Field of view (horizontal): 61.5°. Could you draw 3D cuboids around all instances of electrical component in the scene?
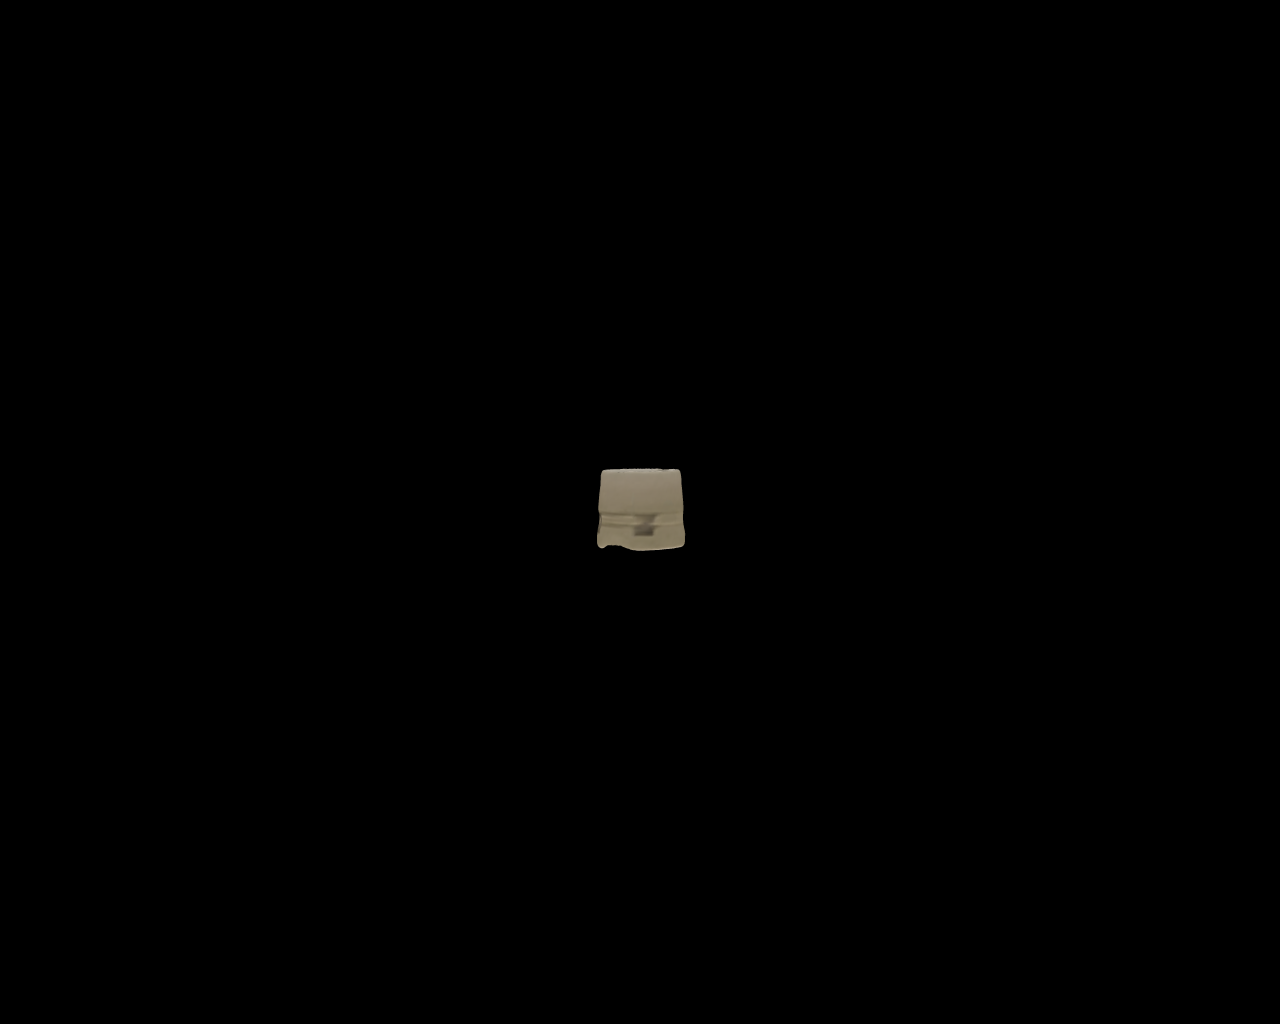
[{"bbox_3d":[0.001,-0.003,0.650,0.055,0.047,0.055,0,4,0],"label":"electrical component"}]
